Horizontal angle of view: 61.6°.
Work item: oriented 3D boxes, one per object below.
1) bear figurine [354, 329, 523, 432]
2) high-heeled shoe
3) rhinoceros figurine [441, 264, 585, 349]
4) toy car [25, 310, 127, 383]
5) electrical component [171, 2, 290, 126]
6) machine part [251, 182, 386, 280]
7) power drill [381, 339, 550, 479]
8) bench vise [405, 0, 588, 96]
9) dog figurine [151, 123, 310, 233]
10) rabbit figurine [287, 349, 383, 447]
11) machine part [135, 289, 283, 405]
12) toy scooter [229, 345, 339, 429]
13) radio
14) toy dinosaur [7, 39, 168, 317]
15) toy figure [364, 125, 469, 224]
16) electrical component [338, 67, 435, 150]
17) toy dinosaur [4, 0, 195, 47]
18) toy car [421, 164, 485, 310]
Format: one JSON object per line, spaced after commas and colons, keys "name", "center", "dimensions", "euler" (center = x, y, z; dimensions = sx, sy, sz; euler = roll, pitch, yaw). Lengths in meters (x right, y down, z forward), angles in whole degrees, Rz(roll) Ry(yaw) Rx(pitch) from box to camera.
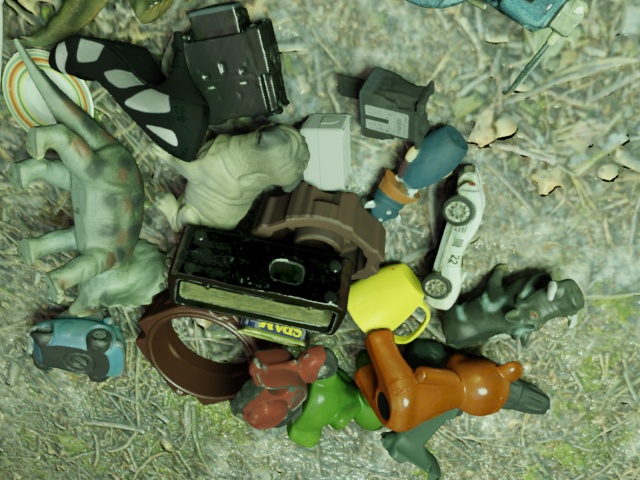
{"name": "bear figurine", "center": [0.165, 0.189, 0.744], "dimensions": [0.196, 0.132, 0.120], "euler": [-10, 134, -20]}
{"name": "high-heeled shoe", "center": [-0.233, -0.165, 0.638], "dimensions": [0.249, 0.086, 0.145], "euler": [4, 99, 30]}
{"name": "rhinoceros figurine", "center": [0.249, 0.091, 0.718], "dimensions": [0.190, 0.112, 0.073], "euler": [-24, 111, 33]}
{"name": "toy car", "center": [-0.402, 0.167, 0.910], "dimensions": [0.162, 0.103, 0.109], "euler": [11, 126, -7]}
{"name": "electrical component", "center": [-0.108, -0.211, 0.645], "dimensions": [0.115, 0.058, 0.134], "euler": [-7, 120, 14]}
{"name": "machine part", "center": [-0.001, -0.002, 0.711], "dimensions": [0.179, 0.056, 0.179], "euler": [9, 149, 5]}
{"name": "power drill", "center": [0.207, 0.270, 0.828], "dimensions": [0.232, 0.086, 0.207], "euler": [30, 107, 0]}
{"name": "bench vise", "center": [0.134, -0.245, 0.476], "dimensions": [0.223, 0.240, 0.129], "euler": [49, 123, 1]}
{"name": "dog figurine", "center": [-0.098, -0.059, 0.661], "dimensions": [0.191, 0.121, 0.172], "euler": [12, 126, 32]}
{"name": "rabbit figurine", "center": [0.046, 0.252, 0.878], "dimensions": [0.170, 0.121, 0.159], "euler": [19, 117, -21]}
{"name": "machine part", "center": [-0.178, 0.166, 0.872], "dimensions": [0.201, 0.087, 0.201], "euler": [-19, 116, 22]}
{"name": "toy scooter", "center": [-0.071, 0.209, 0.774], "dimensions": [0.135, 0.075, 0.184], "euler": [20, 123, -44]}
{"name": "radio", "center": [-0.075, 0.055, 0.694], "dimensions": [0.230, 0.073, 0.131], "euler": [11, 156, -6]}
{"name": "toy dinosaur", "center": [-0.307, -0.053, 0.742], "dimensions": [0.131, 0.192, 0.404], "euler": [19, 111, 33]}
{"name": "toy figure", "center": [0.117, -0.078, 0.677], "dimensions": [0.064, 0.058, 0.154], "euler": [43, 125, -7]}
{"name": "electrical component", "center": [0.069, -0.158, 0.622], "dimensions": [0.119, 0.048, 0.074], "euler": [20, 151, 15]}
{"name": "toy dinosaur", "center": [-0.210, -0.338, 0.570], "dimensions": [0.198, 0.105, 0.471], "euler": [46, 122, -7]}
{"name": "toy car", "center": [0.174, -0.001, 0.699], "dimensions": [0.056, 0.073, 0.201], "euler": [14, 123, 8]}
